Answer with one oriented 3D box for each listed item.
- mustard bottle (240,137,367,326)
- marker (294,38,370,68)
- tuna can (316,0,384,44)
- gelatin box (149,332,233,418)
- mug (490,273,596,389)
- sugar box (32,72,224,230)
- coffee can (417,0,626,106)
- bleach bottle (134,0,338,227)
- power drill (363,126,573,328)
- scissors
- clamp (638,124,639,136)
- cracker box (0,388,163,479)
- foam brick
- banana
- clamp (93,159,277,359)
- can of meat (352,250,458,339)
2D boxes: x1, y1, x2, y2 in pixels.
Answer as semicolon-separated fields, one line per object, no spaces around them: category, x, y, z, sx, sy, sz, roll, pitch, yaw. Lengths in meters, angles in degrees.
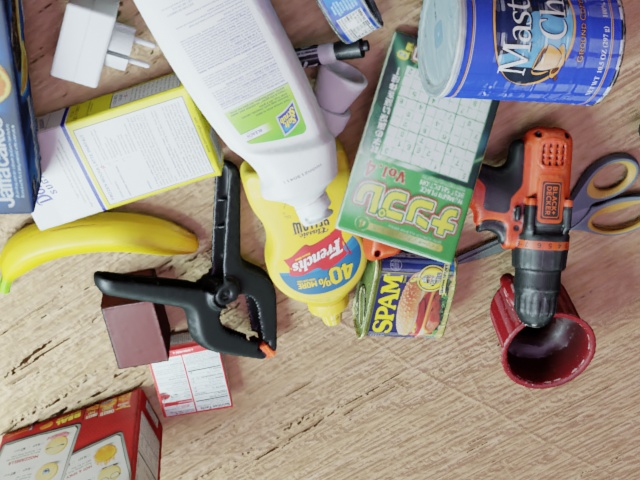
mustard bottle;-0.006;0.001;0.995;0.096;0.058;0.191;-17;123;-4
marker;-0.017;-0.153;0.899;0.121;0.020;0.020;-8;124;18
tuna can;0.016;-0.201;0.851;0.034;0.086;0.086;-27;121;13
gelatin box;-0.132;0.135;1.085;0.073;0.030;0.089;-10;123;-1
mug;0.209;0.078;1.050;0.093;0.081;0.117;-34;120;15
sugar box;-0.181;-0.078;0.935;0.176;0.048;0.093;-15;122;8
coffee can;0.161;-0.164;0.872;0.140;0.103;0.103;1;122;-12
bleach bottle;-0.062;-0.122;0.870;0.102;0.068;0.251;-24;107;8
power drill;0.135;-0.014;0.967;0.187;0.057;0.184;3;93;-8
scissors;0.225;-0.030;1.022;0.201;0.016;0.096;-8;122;-1
clamp;0.353;-0.062;1.000;0.120;0.039;0.171;-7;123;0
cracker box;-0.242;0.259;1.044;0.164;0.213;0.072;-20;122;7
foam brick;-0.177;0.077;1.030;0.051;0.053;0.078;-9;122;0
banana;-0.215;0.003;0.992;0.198;0.037;0.069;-11;146;4
clamp;-0.093;0.035;1.005;0.164;0.036;0.209;-48;130;-7
can of meat;0.082;0.048;1.035;0.084;0.057;0.102;3;122;-11
